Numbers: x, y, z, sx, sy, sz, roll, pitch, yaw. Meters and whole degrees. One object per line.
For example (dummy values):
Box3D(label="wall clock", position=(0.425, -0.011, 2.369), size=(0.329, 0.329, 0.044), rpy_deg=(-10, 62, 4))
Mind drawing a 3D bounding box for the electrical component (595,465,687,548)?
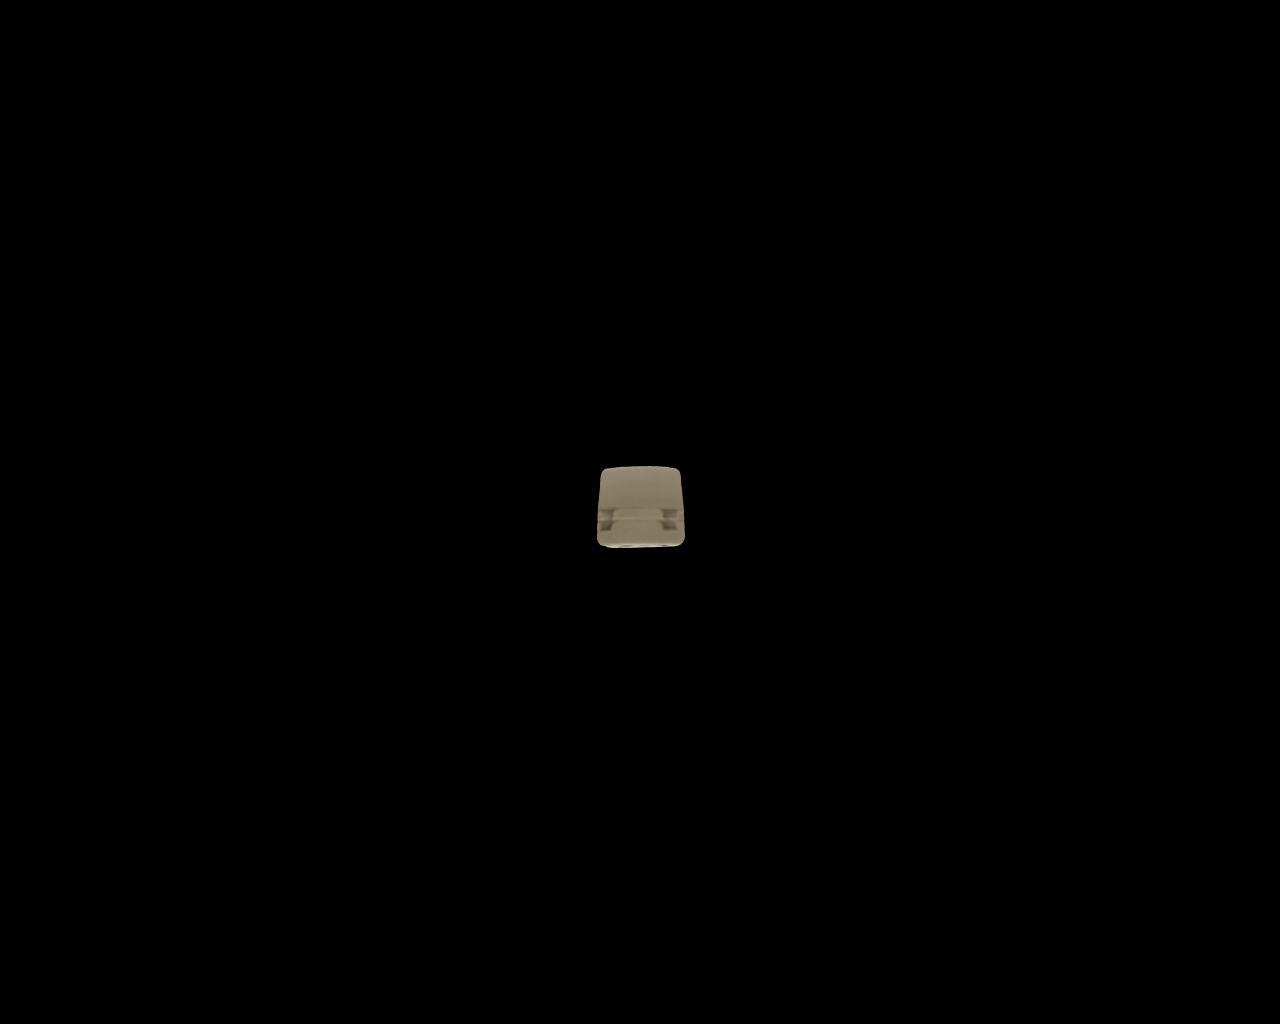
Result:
Box3D(label="electrical component", position=(0.001, -0.003, 0.650), size=(0.055, 0.047, 0.055), rpy_deg=(0, -3, 0))
